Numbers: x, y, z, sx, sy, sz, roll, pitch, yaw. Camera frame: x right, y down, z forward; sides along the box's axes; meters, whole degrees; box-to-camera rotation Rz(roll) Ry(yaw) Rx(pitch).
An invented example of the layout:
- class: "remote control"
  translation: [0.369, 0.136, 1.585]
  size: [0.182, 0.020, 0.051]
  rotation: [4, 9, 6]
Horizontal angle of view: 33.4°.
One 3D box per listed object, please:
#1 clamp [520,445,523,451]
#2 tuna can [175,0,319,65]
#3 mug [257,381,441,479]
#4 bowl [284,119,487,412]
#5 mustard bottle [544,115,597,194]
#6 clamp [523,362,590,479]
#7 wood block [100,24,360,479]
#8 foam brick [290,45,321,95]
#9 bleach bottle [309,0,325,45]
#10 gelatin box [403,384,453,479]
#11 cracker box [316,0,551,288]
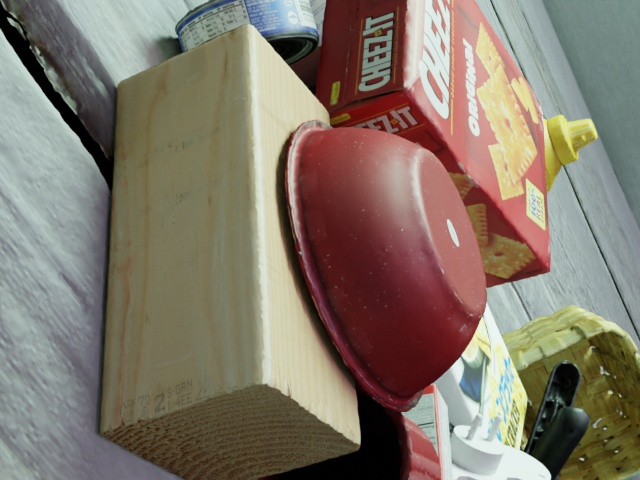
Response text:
- class: "clamp"
  translation: [0.211, 0.266, 0.970]
  size: [0.165, 0.036, 0.210]
  rotation: [59, -2, 28]
- class: "tuna can"
  translation: [-0.044, -0.126, 0.663]
  size: [0.086, 0.086, 0.034]
  rotation: [-6, 78, -68]
- class: "mug"
  translation: [0.029, 0.131, 0.586]
  size: [0.093, 0.117, 0.081]
  rotation: [-67, 151, -10]
- class: "bowl"
  translation: [0.044, 0.004, 0.554]
  size: [0.162, 0.055, 0.162]
  rotation: [50, 28, -42]
- class: "mustard bottle"
  translation: [0.141, -0.062, 0.912]
  size: [0.096, 0.192, 0.058]
  rotation: [57, 25, -31]
- class: "clamp"
  translation: [0.172, 0.185, 0.844]
  size: [0.120, 0.039, 0.171]
  rotation: [-8, 117, -77]
- class: "wood block"
  translation: [-0.045, 0.007, 0.539]
  size: [0.090, 0.090, 0.206]
  rotation: [44, 34, -48]
- class: "foam brick"
  translation: [0.004, -0.105, 0.776]
  size: [0.053, 0.078, 0.051]
  rotation: [55, 25, -38]
- class: "bleach bottle"
  translation: [-0.043, -0.240, 0.747]
  size: [0.068, 0.102, 0.250]
  rotation: [47, 3, 41]
- class: "gelatin box"
  translation: [0.044, 0.139, 0.659]
  size: [0.030, 0.073, 0.089]
  rotation: [60, 22, -43]
- class: "cracker box"
  translation: [0.084, -0.089, 0.719]
  size: [0.213, 0.072, 0.164]
  rotation: [45, 40, -43]
